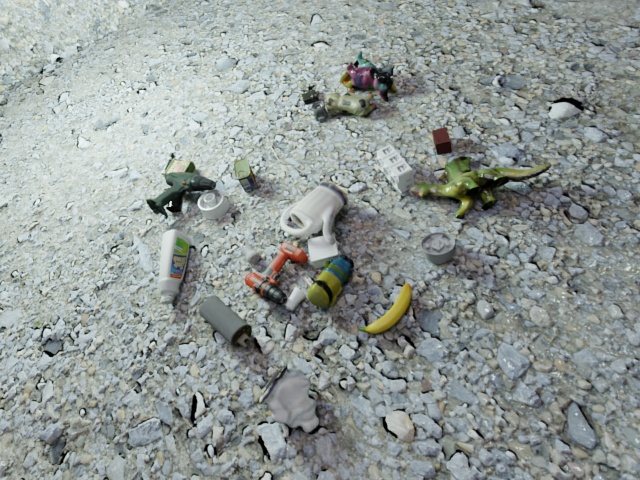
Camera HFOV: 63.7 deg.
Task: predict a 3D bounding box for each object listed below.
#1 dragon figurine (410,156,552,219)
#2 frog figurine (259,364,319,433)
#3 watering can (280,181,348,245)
[{"bbox_3d":[0.489,-0.208,1.644,0.410,0.119,0.248,-22,42,-2],"label":"dragon figurine"},{"bbox_3d":[-0.065,0.415,1.331,0.159,0.140,0.120,39,-32,-1],"label":"frog figurine"},{"bbox_3d":[0.005,-0.084,1.659,0.227,0.102,0.350,-44,32,-17],"label":"watering can"}]
